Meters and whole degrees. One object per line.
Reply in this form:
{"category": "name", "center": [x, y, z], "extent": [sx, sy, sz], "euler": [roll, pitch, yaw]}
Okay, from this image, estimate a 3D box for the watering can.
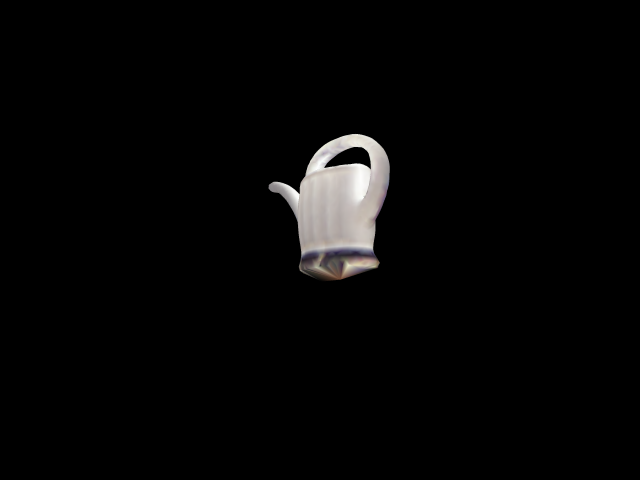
{"category": "watering can", "center": [0.003, -0.043, 0.850], "extent": [0.104, 0.227, 0.345], "euler": [7, -13, -31]}
